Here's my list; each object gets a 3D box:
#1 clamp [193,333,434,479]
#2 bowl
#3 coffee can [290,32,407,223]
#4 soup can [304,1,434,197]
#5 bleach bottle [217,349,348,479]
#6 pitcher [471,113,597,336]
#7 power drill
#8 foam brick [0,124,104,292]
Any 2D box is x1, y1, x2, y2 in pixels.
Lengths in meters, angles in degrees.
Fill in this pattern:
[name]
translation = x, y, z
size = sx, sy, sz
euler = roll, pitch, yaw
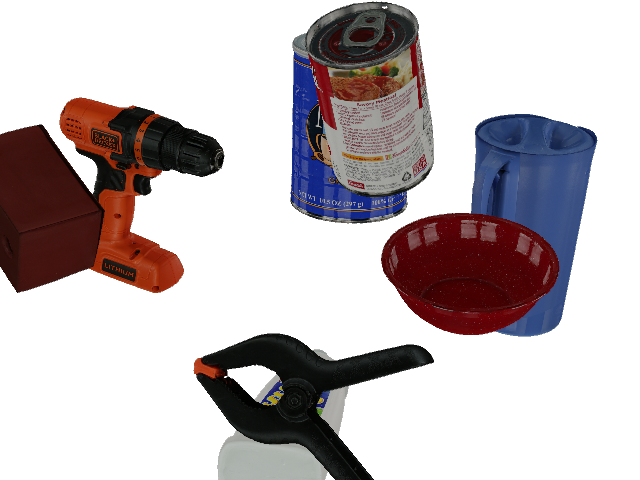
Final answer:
[clamp]
translation = -0.010, 0.124, 0.760
size = 0.172, 0.120, 0.039
euler = 7, -7, 18
[bowl]
translation = 0.136, 0.038, 0.987
size = 0.162, 0.055, 0.162
euler = -1, 34, 0
[coffee can]
translation = 0.026, -0.098, 0.899
size = 0.103, 0.140, 0.103
euler = 1, 23, -1
[soup can]
translation = 0.033, -0.086, 0.660
size = 0.068, 0.102, 0.068
euler = -8, 42, 7
[bleach bottle]
translation = -0.029, 0.176, 1.095
size = 0.102, 0.068, 0.250
euler = 4, 19, 7
[pitcher]
translation = 0.229, -0.013, 1.223
size = 0.149, 0.243, 0.145
euler = -1, 25, -5
[power drill]
translation = -0.178, -0.043, 1.082
size = 0.185, 0.188, 0.057
euler = 19, 32, 24
[foam brick]
translation = -0.168, -0.019, 0.618
size = 0.051, 0.078, 0.053
euler = -21, -32, -34
